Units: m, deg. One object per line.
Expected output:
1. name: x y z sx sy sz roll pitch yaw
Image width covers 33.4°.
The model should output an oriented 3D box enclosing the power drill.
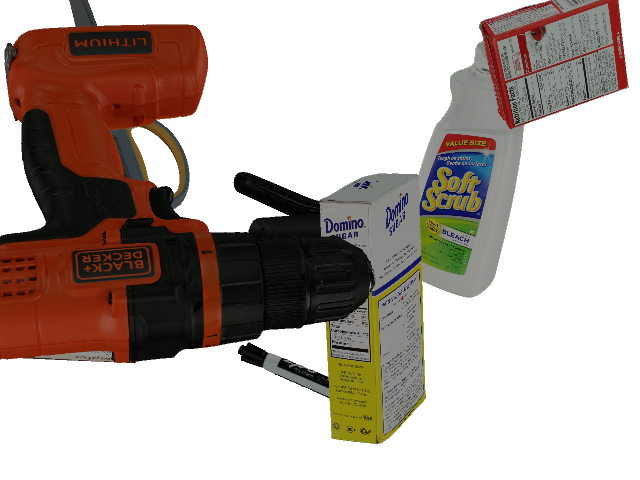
1. power drill: -0.079 -0.028 0.518 0.184 0.188 0.057 -4 -42 -14

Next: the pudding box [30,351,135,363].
1. pudding box: -0.208 0.065 0.934 0.113 0.039 0.090 0 32 2

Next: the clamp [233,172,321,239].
1. clamp: 0.005 -0.018 1.173 0.210 0.036 0.164 14 21 -9

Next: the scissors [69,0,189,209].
1. scissors: -0.160 -0.094 0.709 0.096 0.202 0.016 -28 -20 -22

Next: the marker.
1. marker: -0.023 0.127 1.015 0.121 0.020 0.020 22 4 11

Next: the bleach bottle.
1. bleach bottle: 0.136 -0.070 1.009 0.103 0.251 0.068 24 40 26

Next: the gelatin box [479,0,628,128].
1. gelatin box: 0.158 -0.125 0.720 0.089 0.073 0.030 -19 37 2

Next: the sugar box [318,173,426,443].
1. sugar box: 0.039 0.046 0.762 0.048 0.176 0.093 2 15 26
